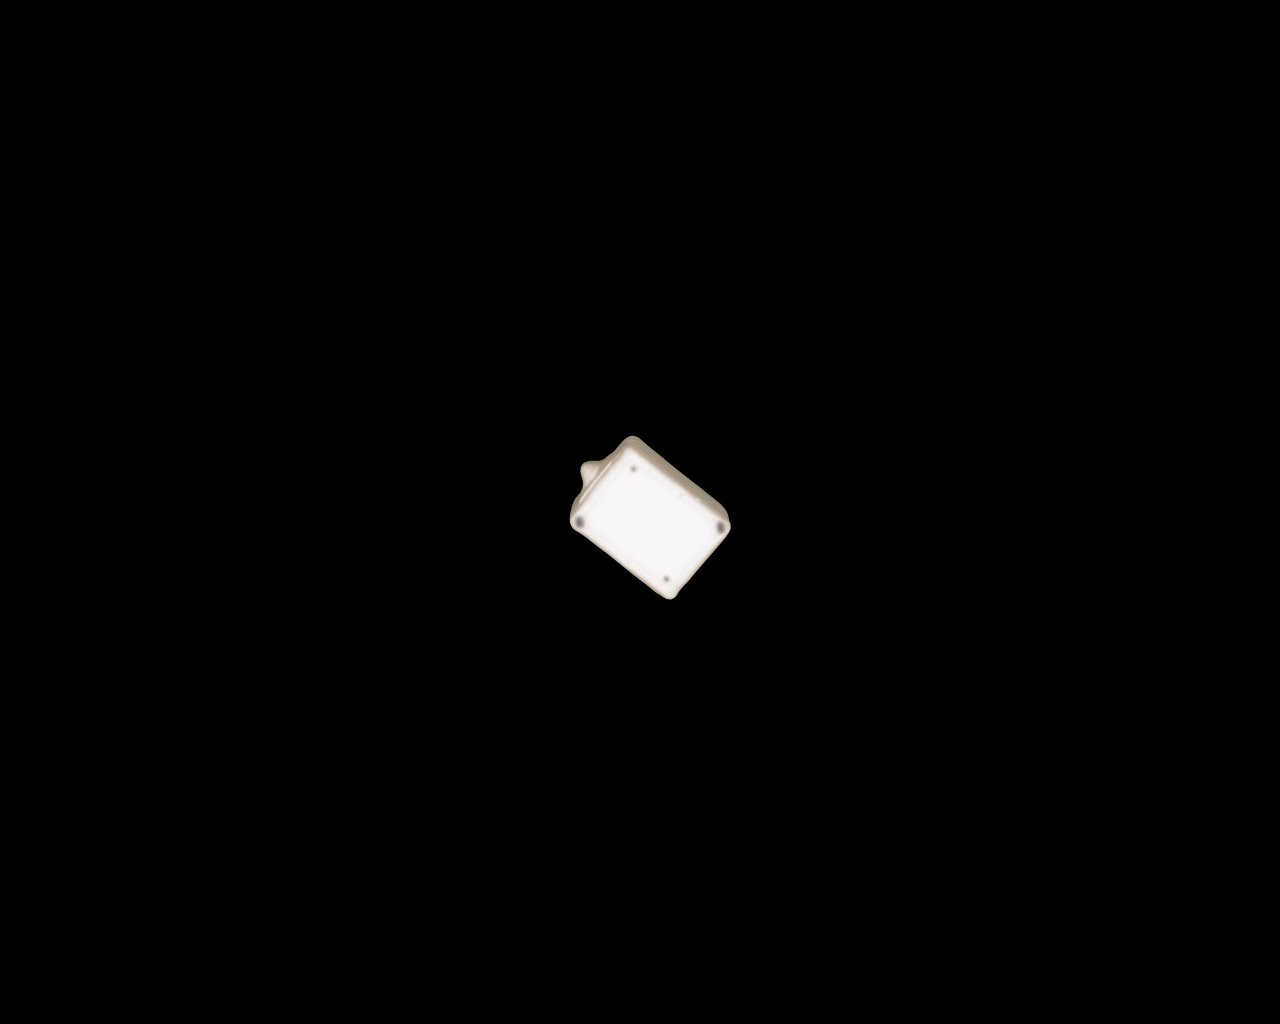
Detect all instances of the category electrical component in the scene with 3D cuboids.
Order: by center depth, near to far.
[{"bbox_3d":[0.001,-0.003,0.650,0.096,0.061,0.061,38,9,-7],"label":"electrical component"}]
